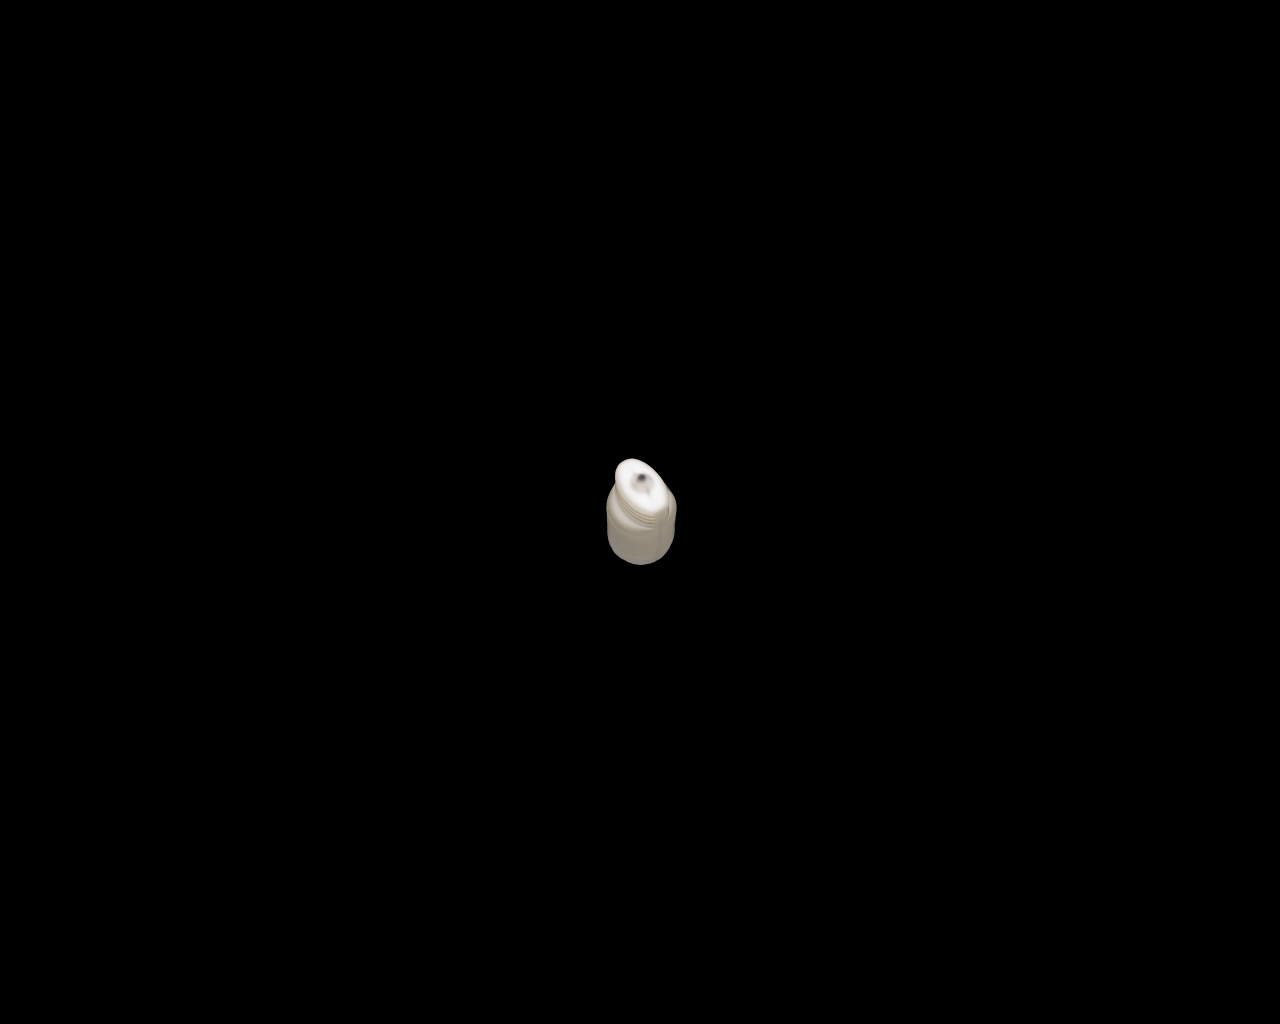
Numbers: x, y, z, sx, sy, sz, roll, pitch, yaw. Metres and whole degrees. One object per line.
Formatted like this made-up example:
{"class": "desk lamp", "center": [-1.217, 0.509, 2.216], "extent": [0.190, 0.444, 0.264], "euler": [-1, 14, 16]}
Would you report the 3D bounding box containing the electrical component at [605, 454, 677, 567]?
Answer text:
{"class": "electrical component", "center": [0.001, -0.003, 0.650], "extent": [0.043, 0.043, 0.080], "euler": [0, -27, 0]}
